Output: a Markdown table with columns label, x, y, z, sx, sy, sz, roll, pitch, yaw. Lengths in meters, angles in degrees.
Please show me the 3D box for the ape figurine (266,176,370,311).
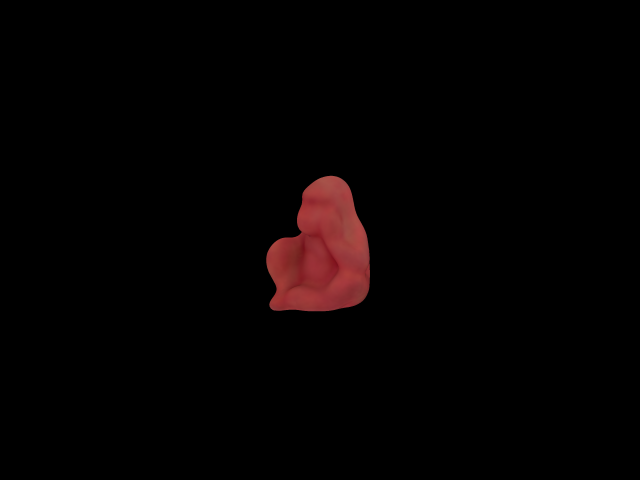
| label | x | y | z | sx | sy | sz | roll | pitch | yaw |
| --- | --- | --- | --- | --- | --- | --- | --- | --- | --- |
| ape figurine | 0.004 | 0.001 | 0.400 | 0.076 | 0.092 | 0.077 | -8 | 13 | -39 |
